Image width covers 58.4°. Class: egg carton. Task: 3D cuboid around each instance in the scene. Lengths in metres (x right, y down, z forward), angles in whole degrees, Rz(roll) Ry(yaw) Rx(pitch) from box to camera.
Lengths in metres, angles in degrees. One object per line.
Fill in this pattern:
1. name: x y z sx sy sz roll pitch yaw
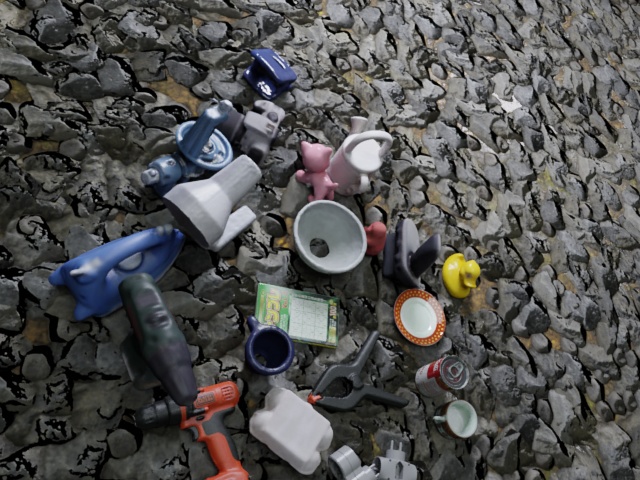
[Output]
1. egg carton: -0.051 0.343 1.035 0.150 0.069 0.107 39 57 -3

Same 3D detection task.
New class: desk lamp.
1. desk lamp: -0.197 -0.064 1.077 0.118 0.213 0.204 45 57 2

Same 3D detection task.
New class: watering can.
1. watering can: 0.088 -0.193 1.279 0.101 0.193 0.173 -18 74 -30

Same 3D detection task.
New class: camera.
1. camera: -0.159 -0.253 1.252 0.137 0.100 0.143 24 59 -12

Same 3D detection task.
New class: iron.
1. iron: -0.336 0.027 1.014 0.259 0.141 0.118 -35 83 -33

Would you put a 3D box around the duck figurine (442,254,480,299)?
1. duck figurine: 0.335 0.075 1.328 0.078 0.086 0.104 7 64 -21

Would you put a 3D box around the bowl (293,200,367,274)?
1. bowl: 0.011 0.004 1.222 0.168 0.074 0.167 10 63 -20

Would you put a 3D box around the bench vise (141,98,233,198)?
1. bench vise: -0.239 -0.169 1.105 0.121 0.219 0.208 34 57 -5

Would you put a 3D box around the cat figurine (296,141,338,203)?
1. cat figurine: -0.001 -0.156 1.267 0.067 0.117 0.128 -23 77 -31

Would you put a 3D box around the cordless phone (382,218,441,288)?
1. cordless phone: 0.216 0.011 1.245 0.094 0.184 0.147 11 62 -19

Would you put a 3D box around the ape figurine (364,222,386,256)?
1. ape figurine: 0.119 -0.010 1.267 0.078 0.092 0.076 -15 73 -29

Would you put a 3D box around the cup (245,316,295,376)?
1. cup: -0.111 0.202 1.060 0.092 0.094 0.117 -27 79 -32

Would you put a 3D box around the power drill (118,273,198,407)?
1. power drill: -0.268 0.177 0.933 0.076 0.208 0.229 -19 75 -30

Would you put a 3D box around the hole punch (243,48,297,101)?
1. hole punch: -0.113 -0.404 1.351 0.108 0.091 0.101 46 57 2
